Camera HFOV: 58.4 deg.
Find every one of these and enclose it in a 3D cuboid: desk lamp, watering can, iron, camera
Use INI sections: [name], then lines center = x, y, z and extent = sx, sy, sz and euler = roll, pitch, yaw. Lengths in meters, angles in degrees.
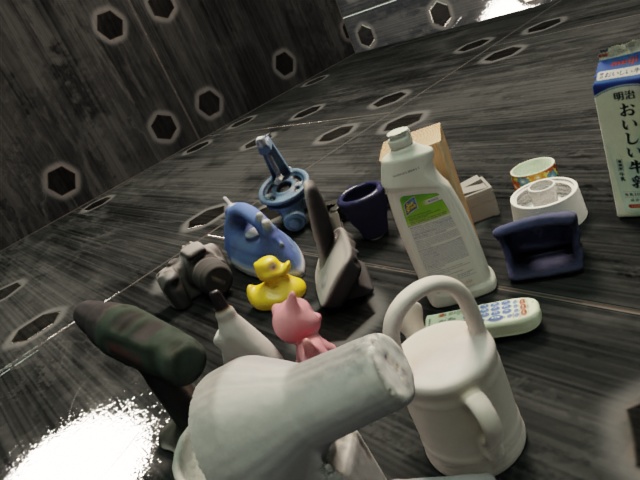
[desk lamp]
center = 0.023, 0.177, 0.475
extent = 0.202, 0.214, 0.118
euler = -15, 24, 21
[watering can]
center = 0.114, 0.118, 0.540
extent = 0.101, 0.194, 0.172
euler = -36, 25, -25
[iron]
center = -0.119, -0.013, 1.132
extent = 0.119, 0.142, 0.257
euler = -34, 24, -21
[camera]
center = -0.241, 0.066, 1.130
extent = 0.143, 0.101, 0.136
euler = -33, 24, -21

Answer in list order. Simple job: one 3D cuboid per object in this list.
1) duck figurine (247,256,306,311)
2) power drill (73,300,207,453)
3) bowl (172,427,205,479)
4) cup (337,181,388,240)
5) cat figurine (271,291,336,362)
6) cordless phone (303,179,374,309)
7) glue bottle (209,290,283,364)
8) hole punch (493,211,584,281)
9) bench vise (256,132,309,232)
[duck figurine]
center = -0.085, 0.069, 0.990
extent = 0.104, 0.086, 0.077
euler = -17, 24, 17
[power drill]
center = -0.208, 0.171, 0.724
extent = 0.228, 0.209, 0.076
euler = -1, 32, 44
[bowl]
center = -0.071, 0.232, 0.628
extent = 0.167, 0.075, 0.167
euler = -20, 23, 9
[cup]
center = 0.085, -0.054, 1.079
extent = 0.092, 0.095, 0.117
euler = -27, 23, -6
[cat figurine]
center = -0.022, 0.126, 0.758
extent = 0.067, 0.118, 0.127
euler = -26, 23, -4
[cordless phone]
center = 0.008, 0.003, 0.911
extent = 0.094, 0.185, 0.147
euler = -24, 23, 1
[glue bottle]
center = -0.101, 0.136, 0.742
extent = 0.078, 0.173, 0.037
euler = -19, 23, 12
[hole punch]
center = 0.293, -0.008, 0.776
extent = 0.108, 0.091, 0.101
euler = -13, 25, 26
[bench vise]
center = -0.098, -0.142, 1.293
extent = 0.121, 0.220, 0.207
euler = -28, 23, -8
